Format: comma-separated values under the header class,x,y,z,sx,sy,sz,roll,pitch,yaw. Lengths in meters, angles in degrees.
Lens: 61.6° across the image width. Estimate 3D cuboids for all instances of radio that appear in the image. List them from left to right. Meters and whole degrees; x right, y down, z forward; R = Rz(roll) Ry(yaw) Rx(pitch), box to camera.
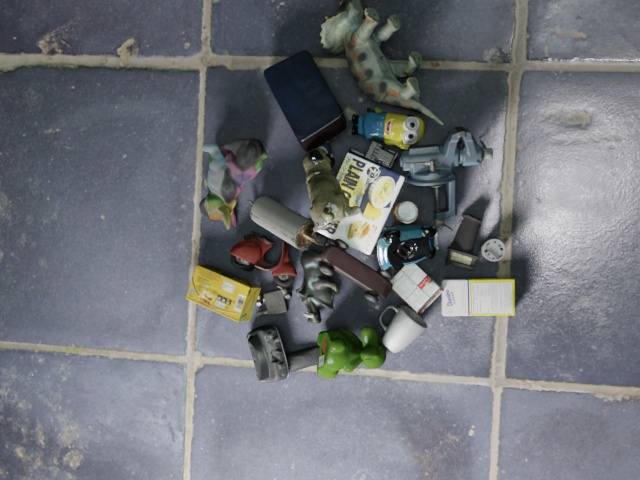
class,x,y,z,sx,sy,sz,roll,pitch,yaw
radio,-0.036,-0.349,1.339,0.131,0.073,0.229,-29,73,4

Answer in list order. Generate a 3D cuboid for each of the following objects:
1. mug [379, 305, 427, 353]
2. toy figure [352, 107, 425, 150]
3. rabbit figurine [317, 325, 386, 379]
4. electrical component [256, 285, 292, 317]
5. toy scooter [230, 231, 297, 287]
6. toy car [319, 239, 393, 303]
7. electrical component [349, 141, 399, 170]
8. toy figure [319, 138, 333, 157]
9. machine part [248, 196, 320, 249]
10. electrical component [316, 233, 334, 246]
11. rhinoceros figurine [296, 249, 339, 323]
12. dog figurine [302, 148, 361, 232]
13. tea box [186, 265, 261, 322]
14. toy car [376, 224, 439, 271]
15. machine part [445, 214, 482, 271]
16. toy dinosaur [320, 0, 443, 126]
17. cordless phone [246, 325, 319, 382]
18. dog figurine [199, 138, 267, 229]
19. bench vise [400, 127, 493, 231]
class,x,y,z,sx,sy,sz,roll,pitch,yaw
mug,0.196,0.223,1.351,0.109,0.081,0.107,35,103,-1
toy figure,0.172,-0.284,1.344,0.180,0.089,0.082,8,130,14
rabbit figurine,0.092,0.270,1.340,0.170,0.159,0.121,10,55,-16
electrical component,-0.121,0.157,1.397,0.102,0.045,0.078,-8,89,6
toy scooter,-0.134,0.030,1.382,0.184,0.075,0.135,22,93,1
toy car,0.089,0.078,1.330,0.202,0.053,0.089,32,75,-14
electrical component,0.135,-0.218,1.353,0.119,0.075,0.047,27,92,8
toy figure,0.005,-0.243,1.374,0.064,0.058,0.154,6,90,-33
machine part,-0.092,-0.045,1.339,0.244,0.079,0.079,29,94,34
electrical component,-0.003,-0.004,1.373,0.094,0.063,0.021,30,93,3
rhinoceros figurine,-0.009,0.117,1.372,0.112,0.073,0.190,-5,90,4
dog figurine,0.003,-0.128,1.260,0.121,0.172,0.190,-24,90,0
tea box,-0.248,0.135,1.378,0.170,0.068,0.098,22,93,22
toy car,0.207,0.002,1.331,0.162,0.103,0.109,-16,120,-7
machine part,0.368,0.004,1.352,0.084,0.039,0.138,13,94,13
toy dinosaur,0.135,-0.425,1.317,0.131,0.192,0.404,-32,98,-38
cordless phone,-0.088,0.282,1.391,0.184,0.089,0.146,-15,87,-6
dog figurine,-0.220,-0.139,1.375,0.192,0.108,0.219,-7,95,3
bench vise,0.312,-0.150,1.319,0.224,0.129,0.240,-8,111,-4
